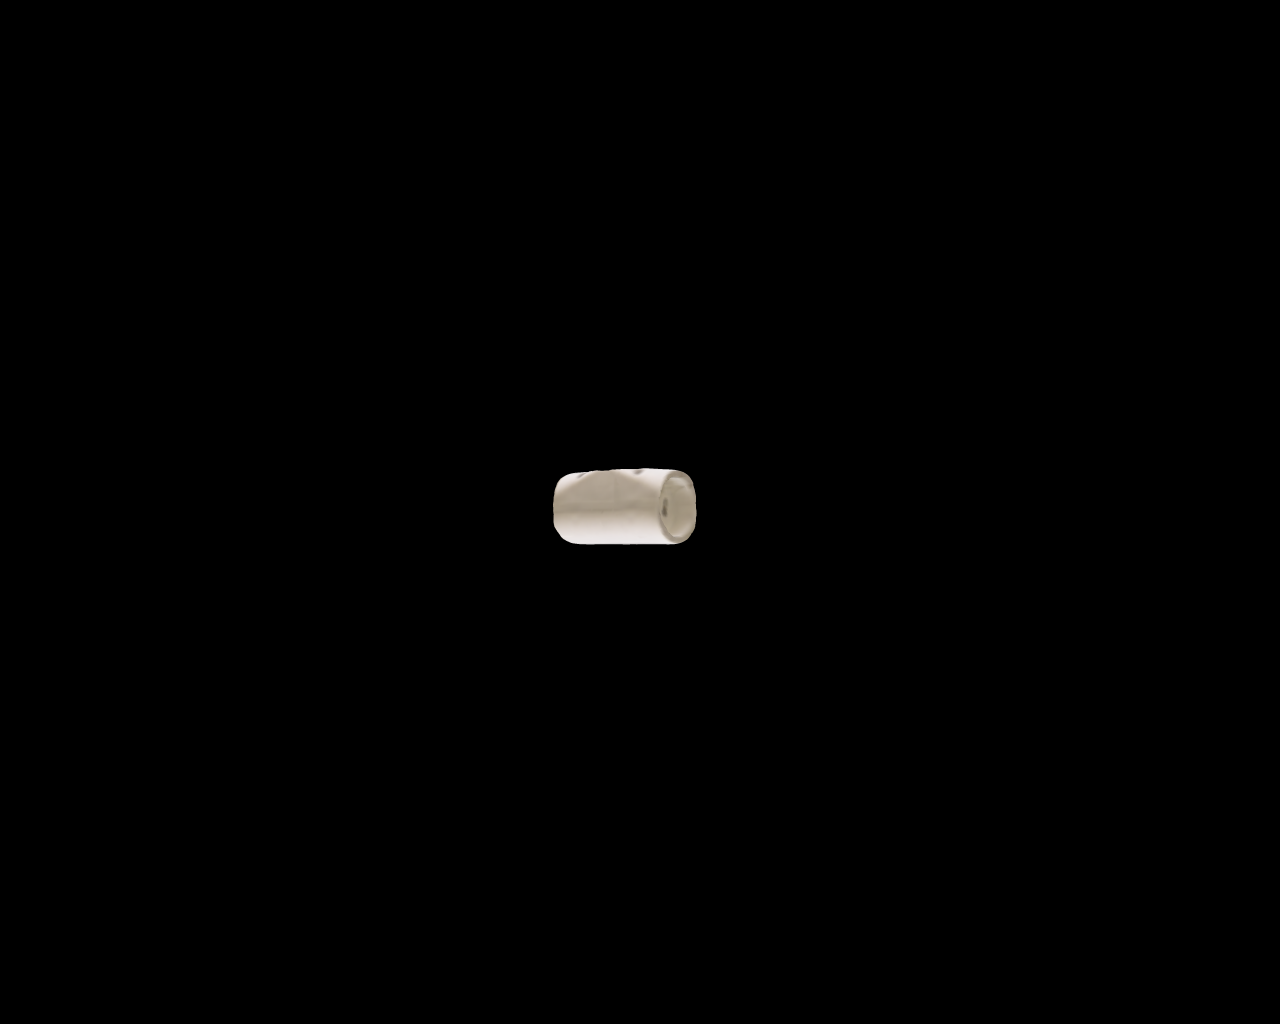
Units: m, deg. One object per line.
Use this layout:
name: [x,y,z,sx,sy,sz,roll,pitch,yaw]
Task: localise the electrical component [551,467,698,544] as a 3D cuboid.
electrical component: [0.001,-0.003,0.650,0.077,0.044,0.079,-1,-2,34]
